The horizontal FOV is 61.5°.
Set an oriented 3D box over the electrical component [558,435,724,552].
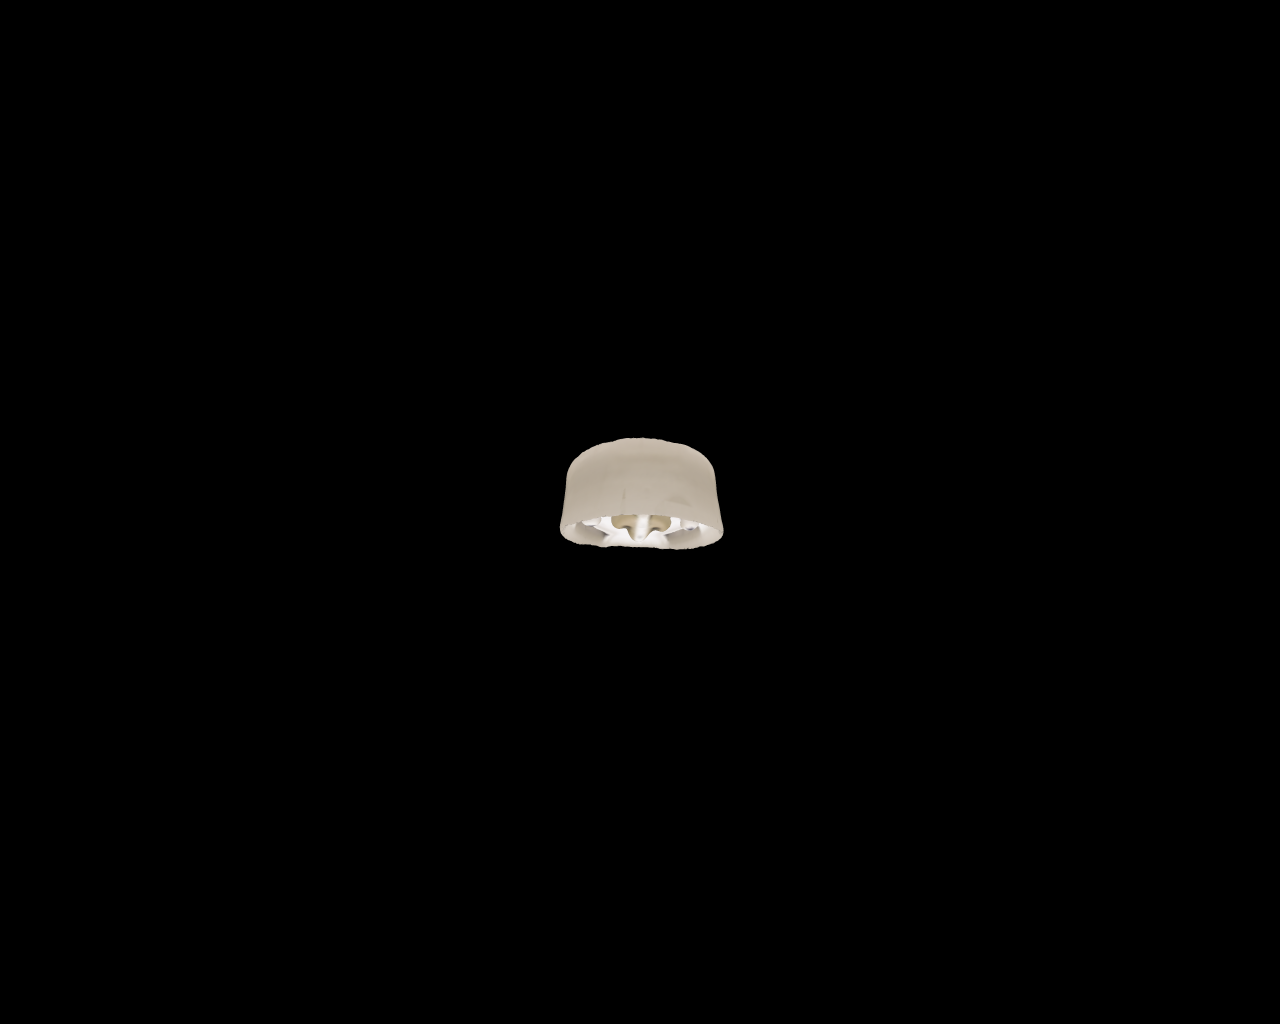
[{"bbox_3d":[0.001,-0.003,0.650,0.099,0.064,0.099,0,-27,0],"label":"electrical component"}]
